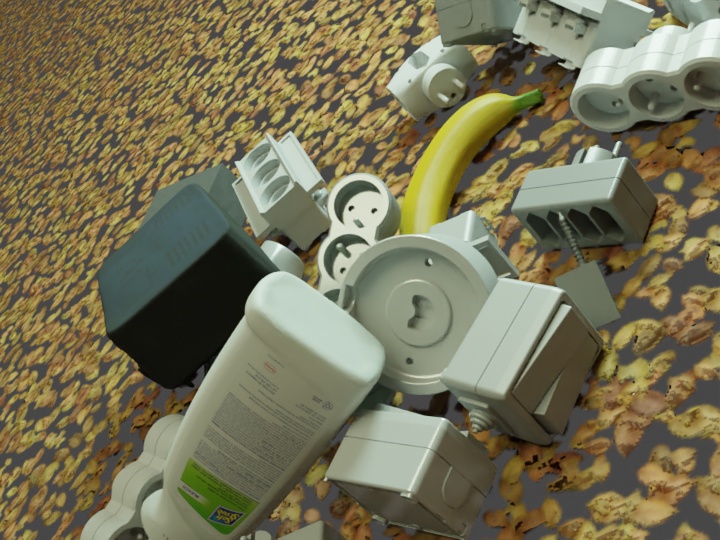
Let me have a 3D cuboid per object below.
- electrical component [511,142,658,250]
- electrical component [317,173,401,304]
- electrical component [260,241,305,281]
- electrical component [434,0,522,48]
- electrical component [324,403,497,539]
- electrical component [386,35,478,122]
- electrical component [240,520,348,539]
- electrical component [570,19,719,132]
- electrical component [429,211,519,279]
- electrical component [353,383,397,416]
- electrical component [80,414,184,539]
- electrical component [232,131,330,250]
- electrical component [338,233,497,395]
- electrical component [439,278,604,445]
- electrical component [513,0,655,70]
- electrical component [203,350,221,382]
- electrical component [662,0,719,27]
[{"bbox_3d":[0.162,-0.059,0.748,0.083,0.047,0.075,-4,50,47],"label":"electrical component"},{"bbox_3d":[0.000,0.000,0.849,0.052,0.074,0.138,7,78,16],"label":"electrical component"},{"bbox_3d":[-0.076,0.019,0.935,0.079,0.044,0.077,7,59,52],"label":"electrical component"},{"bbox_3d":[0.120,-0.235,0.956,0.062,0.061,0.096,-7,3,45],"label":"electrical component"},{"bbox_3d":[0.029,0.124,0.678,0.096,0.062,0.061,-2,52,48],"label":"electrical component"},{"bbox_3d":[0.072,-0.172,0.982,0.077,0.043,0.079,-43,32,4],"label":"electrical component"},{"bbox_3d":[-0.058,0.192,0.688,0.083,0.076,0.047,-29,35,25],"label":"electrical component"},{"bbox_3d":[0.223,-0.150,0.776,0.138,0.052,0.073,-6,49,45],"label":"electrical component"},{"bbox_3d":[0.073,-0.006,0.795,0.081,0.042,0.063,-22,37,32],"label":"electrical component"},{"bbox_3d":[-0.002,0.073,0.781,0.055,0.055,0.047,-37,36,13],"label":"electrical component"},{"bbox_3d":[-0.174,0.177,0.861,0.074,0.052,0.138,7,58,52],"label":"electrical component"},{"bbox_3d":[-0.071,-0.073,1.017,0.079,0.063,0.121,-42,32,6],"label":"electrical component"},{"bbox_3d":[0.046,0.026,0.736,0.108,0.108,0.060,-30,-3,23],"label":"electrical component"},{"bbox_3d":[0.101,0.062,0.664,0.061,0.061,0.096,11,62,49],"label":"electrical component"},{"bbox_3d":[0.175,-0.199,0.869,0.063,0.079,0.121,-69,27,18],"label":"electrical component"},{"bbox_3d":[-0.071,0.066,0.860,0.096,0.061,0.061,-36,33,16],"label":"electrical component"},{"bbox_3d":[0.259,-0.215,0.805,0.050,0.056,0.089,-39,32,10],"label":"electrical component"}]
